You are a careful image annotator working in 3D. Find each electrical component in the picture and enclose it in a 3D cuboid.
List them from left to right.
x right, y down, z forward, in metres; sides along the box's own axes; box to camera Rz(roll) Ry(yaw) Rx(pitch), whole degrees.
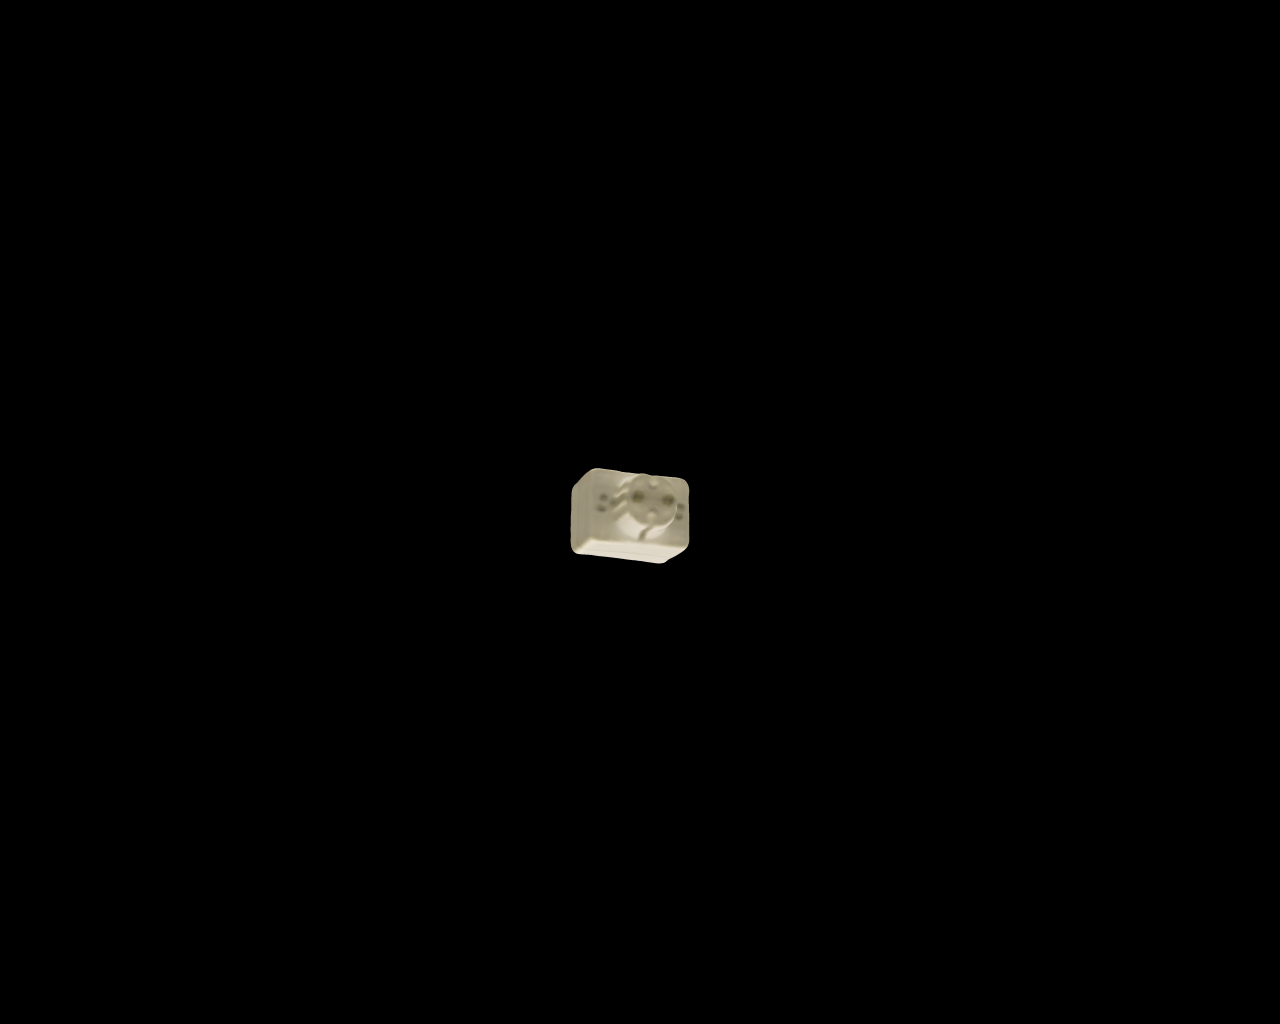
[{"bbox_3d":[0.001,-0.003,0.650,0.066,0.047,0.076,7,-19,-20],"label":"electrical component"}]
